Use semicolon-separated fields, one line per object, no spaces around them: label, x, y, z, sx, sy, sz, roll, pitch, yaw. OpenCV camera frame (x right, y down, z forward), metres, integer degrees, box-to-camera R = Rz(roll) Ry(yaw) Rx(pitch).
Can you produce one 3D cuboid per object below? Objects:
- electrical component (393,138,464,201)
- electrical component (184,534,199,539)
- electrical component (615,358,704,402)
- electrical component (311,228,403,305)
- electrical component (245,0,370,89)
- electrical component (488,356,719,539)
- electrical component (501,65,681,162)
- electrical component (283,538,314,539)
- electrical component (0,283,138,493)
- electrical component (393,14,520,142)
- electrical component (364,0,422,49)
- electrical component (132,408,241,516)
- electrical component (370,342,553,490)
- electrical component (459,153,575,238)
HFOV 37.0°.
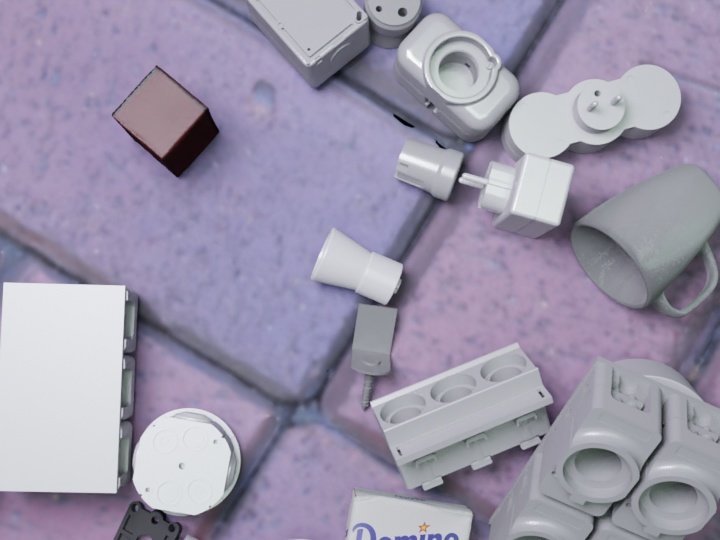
electrical component;0.054;-0.080;0.843;0.046;0.040;0.040;20;85;4
electrical component;-0.104;0.236;0.806;0.081;0.043;0.043;29;84;-1
electrical component;0.211;0.119;0.817;0.108;0.060;0.108;2;106;7
electrical component;0.000;0.000;0.833;0.065;0.044;0.044;23;84;-5
electrical component;-0.044;-0.199;0.840;0.062;0.061;0.096;-39;80;-5
electrical component;0.173;0.164;0.762;0.105;0.060;0.186;23;126;-1
electrical component;0.183;-0.123;0.835;0.138;0.073;0.052;-15;86;-4
electrical component;-0.043;0.234;0.780;0.043;0.079;0.077;4;65;1
electrical component;-0.218;0.087;0.804;0.089;0.061;0.150;2;85;-3
electrical component;0.075;-0.150;0.839;0.095;0.059;0.053;42;85;1
electrical component;0.025;-0.203;0.843;0.045;0.055;0.045;0;85;-3
electrical component;-0.131;0.145;0.808;0.080;0.051;0.080;0;85;-3
electrical component;0.078;0.112;0.812;0.121;0.078;0.063;-22;116;-4
electrical component;0.113;-0.060;0.821;0.076;0.083;0.047;16;85;-1
